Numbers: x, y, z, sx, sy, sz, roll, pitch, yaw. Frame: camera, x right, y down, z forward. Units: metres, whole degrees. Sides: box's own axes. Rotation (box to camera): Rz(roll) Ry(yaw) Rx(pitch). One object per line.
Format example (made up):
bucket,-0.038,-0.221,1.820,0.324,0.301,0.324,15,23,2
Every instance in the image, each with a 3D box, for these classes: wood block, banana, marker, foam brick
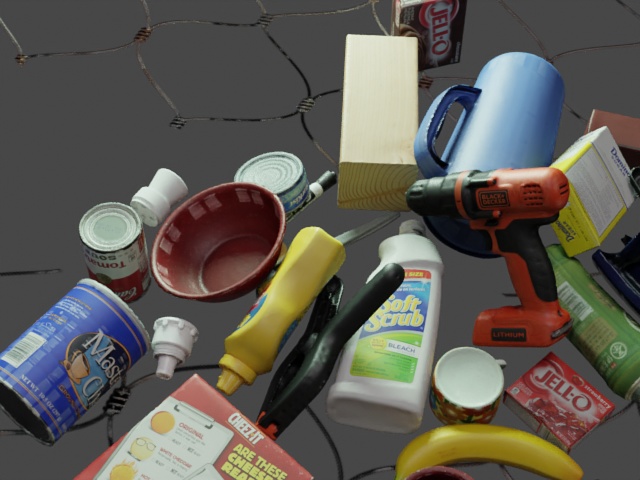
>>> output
wood block,0.071,-0.143,1.288,0.091,0.090,0.206,3,54,1
banana,0.160,0.217,1.063,0.197,0.037,0.069,-5,74,-3
marker,-0.023,-0.043,1.255,0.020,0.020,0.121,37,61,23
foam brick,0.359,-0.116,1.297,0.078,0.053,0.051,14,55,7

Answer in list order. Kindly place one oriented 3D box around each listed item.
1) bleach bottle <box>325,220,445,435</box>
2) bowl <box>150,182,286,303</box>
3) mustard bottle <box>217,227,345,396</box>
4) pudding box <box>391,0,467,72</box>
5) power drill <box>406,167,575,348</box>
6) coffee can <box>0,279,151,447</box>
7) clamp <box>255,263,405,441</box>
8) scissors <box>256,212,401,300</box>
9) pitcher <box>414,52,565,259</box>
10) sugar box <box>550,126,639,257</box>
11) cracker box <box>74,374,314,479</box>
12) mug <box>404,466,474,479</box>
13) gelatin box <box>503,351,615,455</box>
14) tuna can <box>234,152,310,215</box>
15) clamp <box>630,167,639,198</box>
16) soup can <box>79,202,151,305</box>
bleach bottle,0.076,0.081,1.142,0.102,0.068,0.250,9,52,4
bowl,-0.103,0.013,1.172,0.162,0.055,0.162,-14,48,16
mustard bottle,-0.047,0.079,1.114,0.058,0.096,0.191,35,72,-3
pudding box,0.138,-0.271,1.367,0.090,0.113,0.039,-13,52,-11
power drill,0.181,0.017,1.112,0.185,0.187,0.057,-2,17,41
coffee can,-0.255,0.123,1.078,0.103,0.103,0.140,33,60,20
clamp,0.004,0.107,1.085,0.036,0.165,0.209,38,65,-14
scissors,-0.008,0.002,1.225,0.096,0.016,0.201,38,61,23
pitcher,0.204,-0.113,1.240,0.145,0.149,0.242,9,50,18
sugar box,0.300,-0.057,1.195,0.093,0.048,0.176,61,35,-5
cracker box,-0.136,0.257,1.003,0.164,0.072,0.213,38,60,22
mug,0.117,0.277,0.986,0.093,0.081,0.117,-37,63,-25
gelatin box,0.245,0.168,1.100,0.073,0.030,0.089,-35,62,-24
tuna can,-0.057,-0.065,1.246,0.086,0.034,0.086,-9,41,8
clamp,0.395,-0.010,1.191,0.039,0.171,0.120,-14,12,-7
soup can,-0.221,0.016,1.157,0.068,0.102,0.068,1,54,-2
